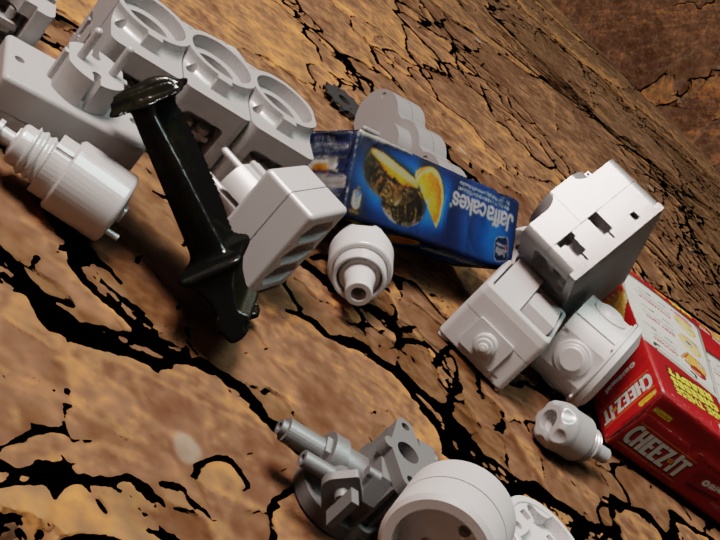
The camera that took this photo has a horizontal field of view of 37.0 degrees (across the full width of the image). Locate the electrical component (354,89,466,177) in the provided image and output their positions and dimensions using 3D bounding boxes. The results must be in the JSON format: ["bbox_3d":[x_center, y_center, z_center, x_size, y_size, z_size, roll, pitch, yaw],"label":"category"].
[{"bbox_3d":[0.031,-0.103,0.909,0.074,0.052,0.138,19,32,-44],"label":"electrical component"}]

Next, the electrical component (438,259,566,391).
[{"bbox_3d":[0.105,0.037,0.773,0.061,0.061,0.096,45,23,5],"label":"electrical component"}]

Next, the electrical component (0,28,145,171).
[{"bbox_3d":[-0.150,-0.095,0.571,0.083,0.075,0.047,28,27,-32],"label":"electrical component"}]

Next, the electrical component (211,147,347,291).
[{"bbox_3d":[-0.061,-0.037,0.628,0.076,0.065,0.047,48,23,11],"label":"electrical component"}]

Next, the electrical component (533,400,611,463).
[{"bbox_3d":[0.150,0.116,0.745,0.061,0.035,0.035,33,24,-28],"label":"electrical component"}]

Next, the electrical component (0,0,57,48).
[{"bbox_3d":[-0.206,-0.151,0.603,0.050,0.055,0.089,29,26,-31],"label":"electrical component"}]

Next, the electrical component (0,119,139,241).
[{"bbox_3d":[-0.148,-0.048,0.538,0.078,0.040,0.040,35,24,-17],"label":"electrical component"}]

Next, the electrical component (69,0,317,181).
[{"bbox_3d":[-0.107,-0.113,0.692,0.150,0.061,0.089,29,26,-30],"label":"electrical component"}]

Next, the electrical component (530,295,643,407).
[{"bbox_3d":[0.172,0.062,0.818,0.051,0.080,0.080,42,22,11],"label":"electrical component"}]

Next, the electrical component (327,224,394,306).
[{"bbox_3d":[0.000,0.000,0.691,0.043,0.043,0.062,36,25,-17],"label":"electrical component"}]

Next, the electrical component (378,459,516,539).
[{"bbox_3d":[0.062,0.148,0.479,0.138,0.052,0.074,66,23,-3],"label":"electrical component"}]

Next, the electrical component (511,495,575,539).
[{"bbox_3d":[0.080,0.152,0.551,0.055,0.047,0.055,35,24,-18],"label":"electrical component"}]

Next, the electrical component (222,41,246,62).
[{"bbox_3d":[-0.105,-0.145,0.775,0.043,0.043,0.062,11,38,-52],"label":"electrical component"}]

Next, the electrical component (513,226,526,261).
[{"bbox_3d":[0.167,0.003,0.958,0.077,0.043,0.079,10,40,-53],"label":"electrical component"}]

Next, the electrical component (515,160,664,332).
[{"bbox_3d":[0.168,-0.013,0.842,0.061,0.089,0.150,49,-12,18],"label":"electrical component"}]
